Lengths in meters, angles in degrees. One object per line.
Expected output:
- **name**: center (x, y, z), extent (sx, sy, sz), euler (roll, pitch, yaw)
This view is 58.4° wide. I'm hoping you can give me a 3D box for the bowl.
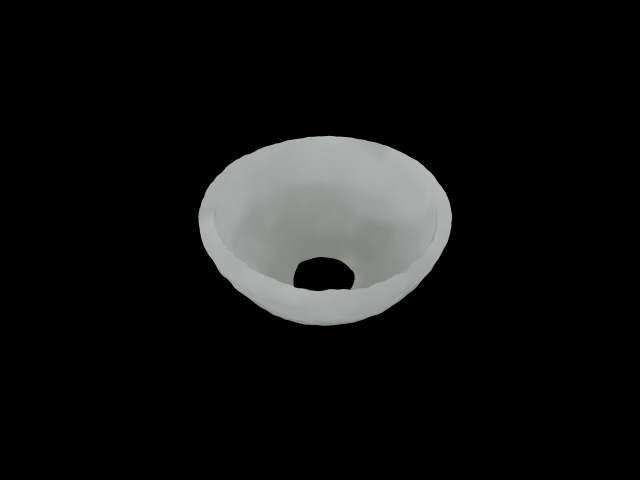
- **bowl**: center (0.004, 0.001, 0.400), extent (0.167, 0.075, 0.167), euler (0, 43, 0)
